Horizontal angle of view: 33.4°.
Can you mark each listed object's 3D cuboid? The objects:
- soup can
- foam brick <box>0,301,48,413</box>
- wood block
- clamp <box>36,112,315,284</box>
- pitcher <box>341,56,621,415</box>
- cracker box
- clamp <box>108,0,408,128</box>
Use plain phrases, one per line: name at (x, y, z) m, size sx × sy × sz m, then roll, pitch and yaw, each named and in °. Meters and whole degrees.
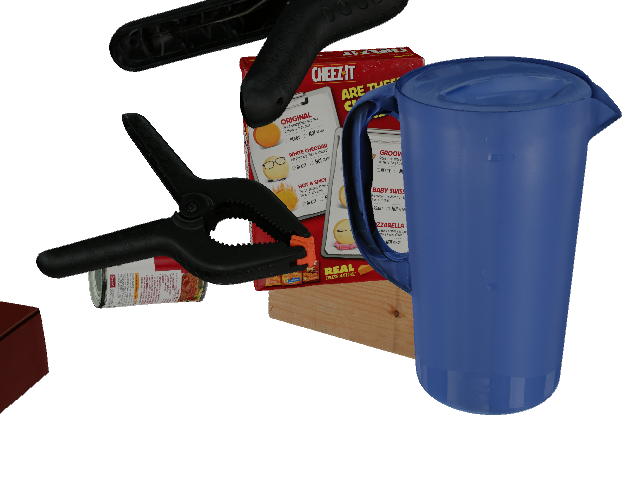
soup can at (-0.167, 0.029, 1.029) m, size 0.102 × 0.068 × 0.069 m, roll -3°, pitch 1°, yaw -24°
foam brick at (-0.229, 0.081, 0.718) m, size 0.053 × 0.051 × 0.078 m, roll 8°, pitch 28°, yaw 24°
wood block at (0.053, 0.055, 1.162) m, size 0.206 × 0.091 × 0.090 m, roll 14°, pitch 27°, yaw 26°
clamp at (-0.101, -0.026, 0.849) m, size 0.210 × 0.164 × 0.036 m, roll 10°, pitch -31°, yaw 10°
pitcher at (0.111, -0.003, 0.763) m, size 0.144 × 0.243 × 0.149 m, roll -16°, pitch 28°, yaw -28°
cracker box at (0.011, -0.067, 1.000) m, size 0.164 × 0.214 × 0.072 m, roll -5°, pitch 20°, yaw -8°
clamp at (-0.008, -0.111, 0.532) m, size 0.171 × 0.039 × 0.120 m, roll -31°, pitch 47°, yaw -19°
